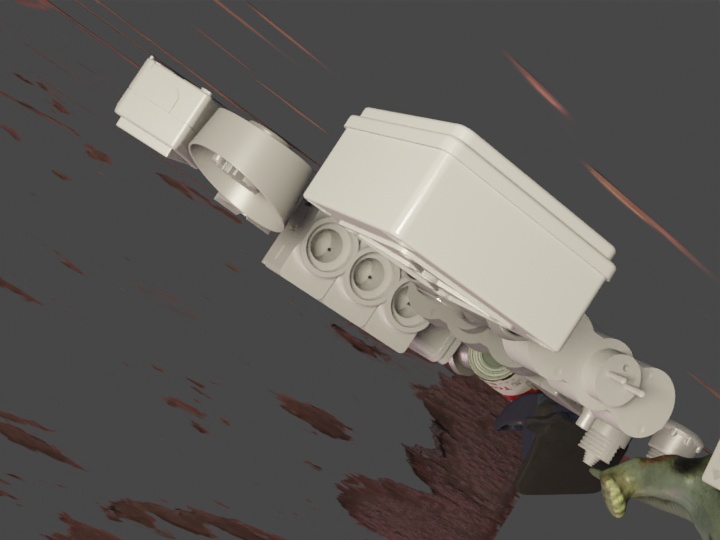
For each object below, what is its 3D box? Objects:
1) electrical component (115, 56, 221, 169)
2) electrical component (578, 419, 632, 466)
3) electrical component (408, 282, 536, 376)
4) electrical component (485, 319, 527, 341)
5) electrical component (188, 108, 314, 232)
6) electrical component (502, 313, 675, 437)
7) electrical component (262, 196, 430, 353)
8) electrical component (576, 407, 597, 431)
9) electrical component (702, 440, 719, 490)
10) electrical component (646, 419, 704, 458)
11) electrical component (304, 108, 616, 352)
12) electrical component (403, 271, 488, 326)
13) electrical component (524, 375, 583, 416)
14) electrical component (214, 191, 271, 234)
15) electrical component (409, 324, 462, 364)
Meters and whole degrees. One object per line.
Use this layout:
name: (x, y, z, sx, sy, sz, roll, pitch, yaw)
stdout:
electrical component: (-0.153, -0.123, 0.886, 0.062, 0.061, 0.096, 33, 177, 8)
electrical component: (0.237, 0.149, 1.018, 0.043, 0.081, 0.043, 33, 177, 2)
electrical component: (0.099, 0.038, 0.922, 0.138, 0.052, 0.074, 31, 178, 30)
electrical component: (0.095, 0.017, 0.692, 0.066, 0.048, 0.055, 42, 178, -25)
electrical component: (-0.087, -0.080, 0.849, 0.099, 0.064, 0.099, 33, 177, 2)
electrical component: (0.168, 0.072, 0.743, 0.138, 0.052, 0.074, 34, 177, -24)
electrical component: (0.000, 0.000, 0.997, 0.150, 0.089, 0.062, 34, 177, -24)
electrical component: (0.191, 0.098, 0.848, 0.035, 0.061, 0.035, 33, 177, 2)
electrical component: (0.285, 0.143, 0.721, 0.077, 0.047, 0.066, 26, 180, -17)
electrical component: (0.295, 0.177, 1.030, 0.048, 0.062, 0.048, 33, 177, 2)
electrical component: (0.044, -0.021, 0.503, 0.109, 0.056, 0.109, 34, 177, -27)
electrical component: (0.081, 0.012, 0.779, 0.077, 0.044, 0.079, 35, 176, -39)
electrical component: (0.177, 0.089, 0.999, 0.076, 0.047, 0.083, 31, 176, 34)
electrical component: (-0.094, -0.076, 1.010, 0.081, 0.063, 0.042, 31, 175, 30)
electrical component: (0.067, 0.044, 1.132, 0.057, 0.078, 0.113, 37, 175, -24)
